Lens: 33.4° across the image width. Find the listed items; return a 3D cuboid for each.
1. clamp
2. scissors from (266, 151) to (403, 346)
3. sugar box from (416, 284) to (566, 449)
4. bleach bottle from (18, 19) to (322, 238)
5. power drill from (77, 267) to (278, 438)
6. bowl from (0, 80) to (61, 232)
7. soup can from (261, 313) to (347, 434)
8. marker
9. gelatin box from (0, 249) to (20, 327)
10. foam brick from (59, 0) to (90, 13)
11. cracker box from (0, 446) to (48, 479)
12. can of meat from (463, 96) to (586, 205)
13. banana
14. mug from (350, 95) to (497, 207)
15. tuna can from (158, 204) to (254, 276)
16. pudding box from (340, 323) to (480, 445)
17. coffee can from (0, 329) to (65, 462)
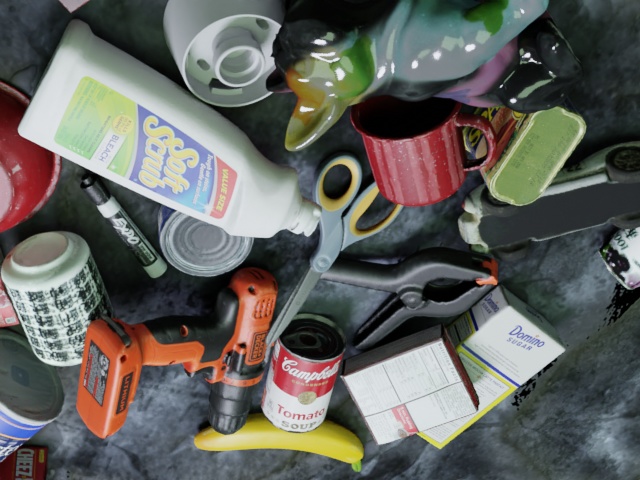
[{"bbox_3d":[0.078,0.040,1.004,0.172,0.039,0.120,-23,131,24],"label":"clamp"},{"bbox_3d":[-0.006,0.001,0.965,0.202,0.016,0.096,-43,114,6],"label":"scissors"},{"bbox_3d":[0.153,0.132,1.095,0.093,0.048,0.176,37,110,-28],"label":"sugar box"},{"bbox_3d":[-0.108,-0.074,0.864,0.250,0.068,0.103,26,118,-18],"label":"bleach bottle"},{"bbox_3d":[-0.128,0.120,0.984,0.187,0.057,0.184,-12,124,-41],"label":"power drill"},{"bbox_3d":[-0.295,-0.055,0.873,0.162,0.055,0.162,-5,127,-7],"label":"bowl"},{"bbox_3d":[-0.017,0.132,1.052,0.068,0.068,0.102,5,126,-13],"label":"soup can"},{"bbox_3d":[-0.175,-0.013,0.947,0.020,0.020,0.121,-25,127,9],"label":"marker"},{"bbox_3d":[-0.316,0.043,0.957,0.073,0.030,0.089,-10,127,-3],"label":"gelatin box"},{"bbox_3d":[-0.185,-0.216,0.774,0.053,0.051,0.078,-31,125,14],"label":"foam brick"},{"bbox_3d":[-0.398,0.288,1.100,0.213,0.072,0.164,6,125,-15],"label":"cracker box"},{"bbox_3d":[0.172,-0.091,0.908,0.057,0.084,0.102,17,122,-22],"label":"can of meat"},{"bbox_3d":[-0.031,0.213,1.128,0.197,0.037,0.070,14,120,-19],"label":"banana"},{"bbox_3d":[0.090,-0.082,0.892,0.117,0.093,0.081,1,136,21],"label":"mug"},{"bbox_3d":[-0.102,-0.010,0.953,0.086,0.034,0.086,-5,127,-6],"label":"tuna can"},{"bbox_3d":[0.089,0.143,1.052,0.113,0.039,0.090,-23,106,14],"label":"pudding box"},{"bbox_3d":[-0.325,0.164,1.000,0.140,0.103,0.102,-39,123,18],"label":"coffee can"}]
